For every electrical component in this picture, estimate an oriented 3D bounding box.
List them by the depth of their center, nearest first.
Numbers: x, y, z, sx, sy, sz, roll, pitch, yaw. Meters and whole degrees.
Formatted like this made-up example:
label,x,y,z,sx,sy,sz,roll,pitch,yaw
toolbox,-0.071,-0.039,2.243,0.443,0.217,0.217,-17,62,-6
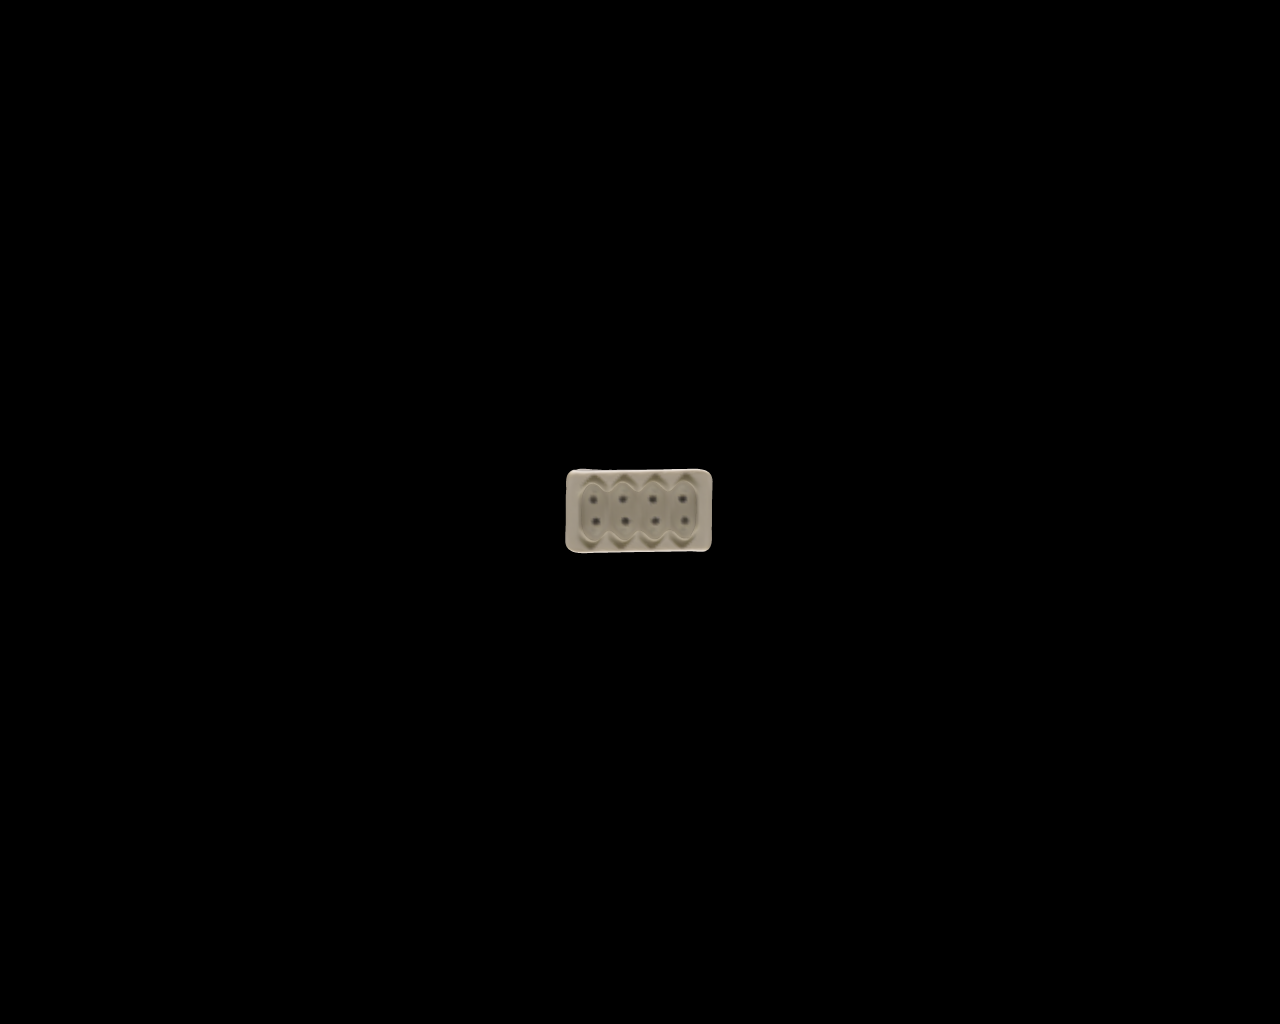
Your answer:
label,x,y,z,sx,sy,sz,roll,pitch,yaw
electrical component,0.001,-0.003,0.650,0.083,0.047,0.076,0,4,2
